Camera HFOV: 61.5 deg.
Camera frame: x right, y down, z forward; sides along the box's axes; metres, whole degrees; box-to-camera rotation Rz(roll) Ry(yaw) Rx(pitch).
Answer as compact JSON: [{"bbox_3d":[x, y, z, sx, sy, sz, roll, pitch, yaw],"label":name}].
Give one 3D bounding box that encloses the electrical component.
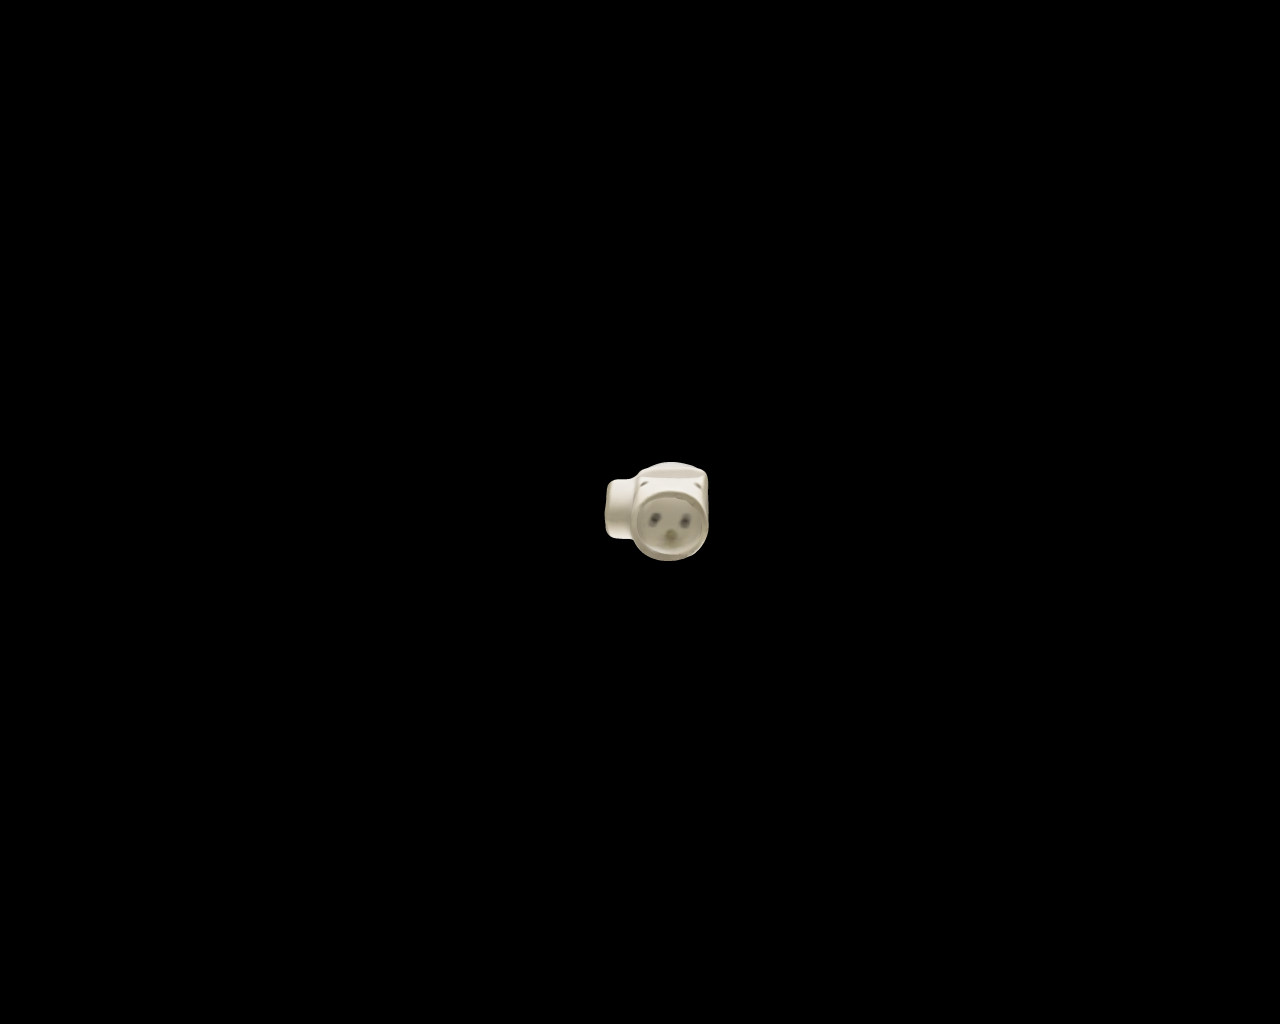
[{"bbox_3d":[0.001,-0.003,0.650,0.079,0.043,0.077,1,16,4],"label":"electrical component"}]
